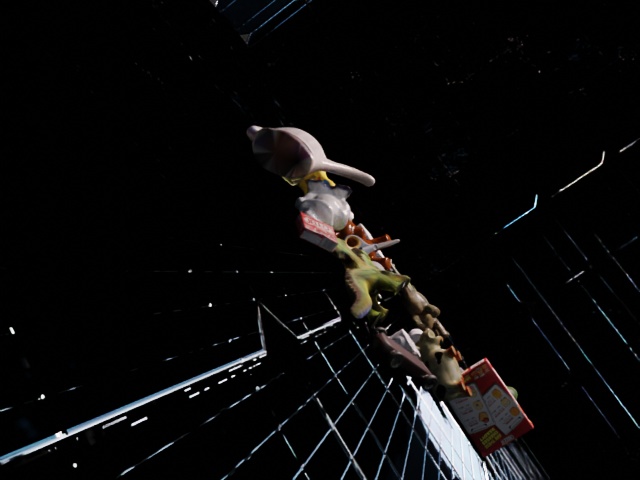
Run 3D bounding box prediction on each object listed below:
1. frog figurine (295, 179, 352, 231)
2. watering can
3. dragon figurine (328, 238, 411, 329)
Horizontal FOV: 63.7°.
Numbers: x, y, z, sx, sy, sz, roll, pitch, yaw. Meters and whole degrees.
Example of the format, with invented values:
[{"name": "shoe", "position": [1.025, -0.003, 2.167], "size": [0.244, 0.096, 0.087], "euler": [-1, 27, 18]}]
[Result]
[{"name": "frog figurine", "position": [0.004, -0.063, 1.254], "size": [0.137, 0.163, 0.120], "euler": [28, -46, -13]}, {"name": "watering can", "position": [-0.030, -0.202, 1.260], "size": [0.348, 0.103, 0.227], "euler": [24, 17, 5]}, {"name": "dragon figurine", "position": [0.068, 0.072, 1.167], "size": [0.245, 0.121, 0.409], "euler": [39, 11, 19]}]
